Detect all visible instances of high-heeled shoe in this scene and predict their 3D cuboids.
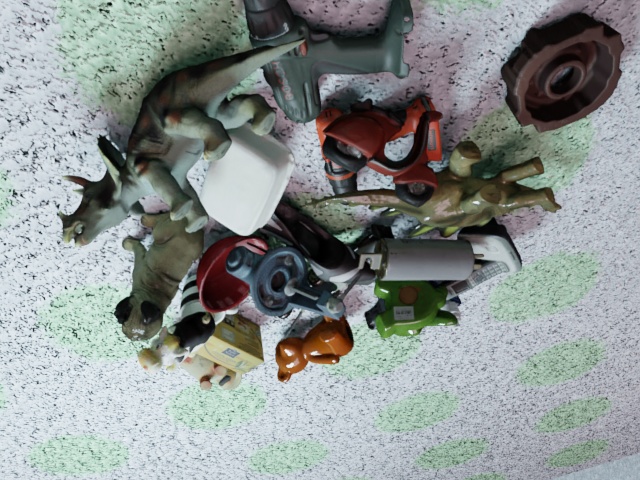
[{"bbox_3d":[-0.002,-0.003,0.939,0.249,0.086,0.145,19,152,-3],"label":"high-heeled shoe"}]

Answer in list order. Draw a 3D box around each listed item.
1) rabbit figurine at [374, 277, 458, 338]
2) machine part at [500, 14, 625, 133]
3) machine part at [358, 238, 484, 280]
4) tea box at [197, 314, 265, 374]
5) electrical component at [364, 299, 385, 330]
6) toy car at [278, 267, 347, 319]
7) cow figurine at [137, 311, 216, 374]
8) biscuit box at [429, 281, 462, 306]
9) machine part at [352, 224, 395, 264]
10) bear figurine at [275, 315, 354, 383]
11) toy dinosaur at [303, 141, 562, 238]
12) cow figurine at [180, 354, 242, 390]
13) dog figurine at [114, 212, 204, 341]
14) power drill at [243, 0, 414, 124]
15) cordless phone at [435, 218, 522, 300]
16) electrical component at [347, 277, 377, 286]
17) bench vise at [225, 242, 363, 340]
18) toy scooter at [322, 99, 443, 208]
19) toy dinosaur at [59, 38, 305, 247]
[{"bbox_3d":[0.180,0.133,1.056,0.159,0.121,0.170,-11,155,0],"label":"rabbit figurine"},{"bbox_3d":[0.363,-0.248,0.810,0.179,0.056,0.179,-7,138,-7],"label":"machine part"},{"bbox_3d":[0.188,0.035,0.976,0.243,0.079,0.079,2,135,-14],"label":"machine part"},{"bbox_3d":[-0.199,0.203,1.127,0.068,0.098,0.169,-33,132,20],"label":"tea box"},{"bbox_3d":[0.162,0.158,1.199,0.075,0.048,0.119,16,130,-28],"label":"electrical component"},{"bbox_3d":[-0.041,0.103,1.083,0.202,0.056,0.073,-23,136,22],"label":"toy car"},{"bbox_3d":[-0.240,0.174,0.933,0.098,0.167,0.068,-41,88,14],"label":"cow figurine"},{"bbox_3d":[0.209,0.103,1.141,0.202,0.063,0.059,22,127,-32],"label":"biscuit box"},{"bbox_3d":[0.085,0.019,1.035,0.084,0.039,0.139,23,138,-26],"label":"machine part"},{"bbox_3d":[-0.030,0.222,1.177,0.196,0.120,0.131,-20,133,15],"label":"bear figurine"},{"bbox_3d":[0.212,-0.066,0.883,0.471,0.105,0.198,5,156,-26],"label":"toy dinosaur"},{"bbox_3d":[-0.251,0.265,1.175,0.085,0.127,0.194,-47,115,-1],"label":"cow figurine"},{"bbox_3d":[-0.256,0.059,0.892,0.121,0.191,0.172,25,124,-33],"label":"dog figurine"},{"bbox_3d":[0.014,-0.262,0.696,0.207,0.086,0.231,-14,139,-4],"label":"power drill"},{"bbox_3d":[0.294,0.043,1.064,0.184,0.089,0.146,-33,134,12],"label":"cordless phone"},{"bbox_3d":[0.082,0.077,1.091,0.063,0.021,0.094,6,159,-20],"label":"electrical component"},{"bbox_3d":[-0.041,0.089,0.910,0.129,0.241,0.223,-56,133,-18],"label":"bench vise"},{"bbox_3d":[0.101,-0.142,0.763,0.184,0.075,0.135,28,93,-6],"label":"toy scooter"},{"bbox_3d":[-0.195,-0.147,0.729,0.404,0.192,0.131,-50,170,15],"label":"toy dinosaur"}]
